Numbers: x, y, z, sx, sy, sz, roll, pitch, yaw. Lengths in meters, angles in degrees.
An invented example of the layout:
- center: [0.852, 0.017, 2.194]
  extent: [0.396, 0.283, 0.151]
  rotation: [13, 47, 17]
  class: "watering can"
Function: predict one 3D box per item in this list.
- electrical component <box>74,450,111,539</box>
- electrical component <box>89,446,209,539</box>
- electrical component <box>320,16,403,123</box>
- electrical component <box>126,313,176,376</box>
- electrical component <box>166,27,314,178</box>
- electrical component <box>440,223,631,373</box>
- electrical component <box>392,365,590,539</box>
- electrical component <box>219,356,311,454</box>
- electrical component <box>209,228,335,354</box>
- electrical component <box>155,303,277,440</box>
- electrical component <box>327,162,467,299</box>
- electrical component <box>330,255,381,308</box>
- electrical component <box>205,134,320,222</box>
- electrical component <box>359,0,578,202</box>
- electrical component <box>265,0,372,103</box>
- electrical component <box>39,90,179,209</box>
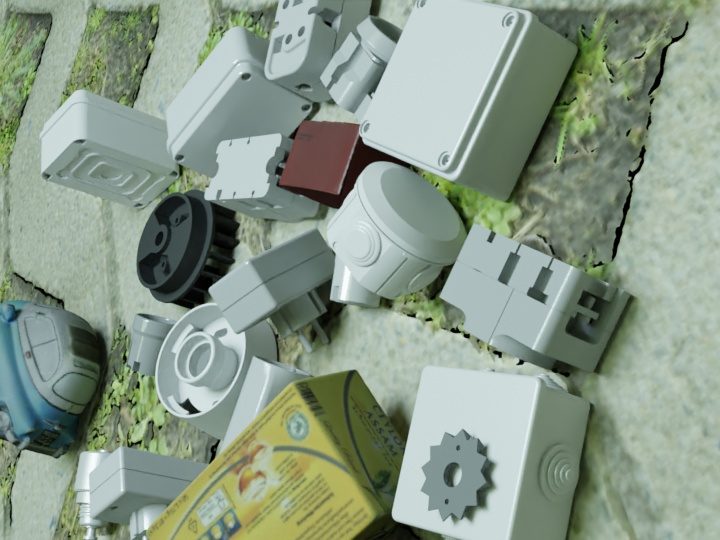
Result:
- center: [-0.221, 0.188, 0.909]
  extent: [0.040, 0.040, 0.078]
  rotation: [-16, 61, 47]
  class: "electrical component"
- center: [-0.150, 0.180, 0.790]
  extent: [0.047, 0.083, 0.075]
  rotation: [-40, 46, 33]
  class: "electrical component"
- center: [0.013, -0.141, 0.761]
  extent: [0.057, 0.058, 0.078]
  rotation: [-54, 39, 23]
  class: "electrical component"
- center: [-0.177, 0.064, 0.915]
  extent: [0.040, 0.040, 0.046]
  rotation: [18, 94, 53]
  class: "electrical component"
- center: [-0.099, -0.129, 0.876]
  extent: [0.113, 0.078, 0.057]
  rotation: [-44, 41, 29]
  class: "electrical component"
- center: [0.093, 0.018, 0.593]
  extent: [0.089, 0.050, 0.055]
  rotation: [30, 97, 52]
  class: "electrical component"
- center: [0.071, 0.102, 0.581]
  extent: [0.100, 0.048, 0.099]
  rotation: [0, 74, 51]
  class: "electrical component"
- center: [-0.056, 0.106, 0.740]
  extent: [0.079, 0.044, 0.077]
  rotation: [17, 87, 53]
  class: "electrical component"
- center: [-0.048, 0.023, 0.753]
  extent: [0.047, 0.083, 0.075]
  rotation: [-34, 87, 38]
  class: "electrical component"
- center: [-0.106, 0.076, 0.820]
  extent: [0.099, 0.064, 0.099]
  rotation: [-17, 59, 31]
  class: "electrical component"
- center: [0.023, -0.025, 0.676]
  extent: [0.051, 0.080, 0.080]
  rotation: [-49, 41, 33]
  class: "electrical component"
- center: [0.000, 0.000, 0.726]
  extent: [0.040, 0.040, 0.046]
  rotation: [2, 80, 51]
  class: "electrical component"
- center: [-0.069, -0.069, 0.828]
  extent: [0.089, 0.056, 0.050]
  rotation: [2, 75, 52]
  class: "electrical component"
- center: [0.066, -0.112, 0.682]
  extent: [0.109, 0.056, 0.108]
  rotation: [32, 99, 52]
  class: "electrical component"
- center: [-0.028, -0.181, 0.828]
  extent: [0.054, 0.059, 0.095]
  rotation: [-5, 70, 50]
  class: "electrical component"
- center: [-0.233, -0.112, 1.004]
  extent: [0.078, 0.113, 0.057]
  rotation: [-34, 53, 38]
  class: "electrical component"
